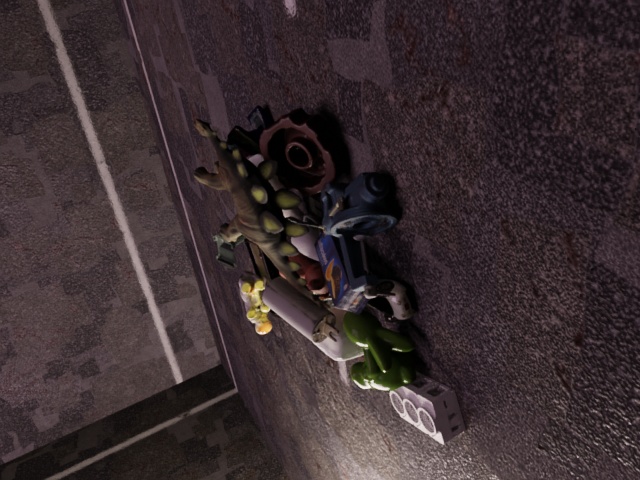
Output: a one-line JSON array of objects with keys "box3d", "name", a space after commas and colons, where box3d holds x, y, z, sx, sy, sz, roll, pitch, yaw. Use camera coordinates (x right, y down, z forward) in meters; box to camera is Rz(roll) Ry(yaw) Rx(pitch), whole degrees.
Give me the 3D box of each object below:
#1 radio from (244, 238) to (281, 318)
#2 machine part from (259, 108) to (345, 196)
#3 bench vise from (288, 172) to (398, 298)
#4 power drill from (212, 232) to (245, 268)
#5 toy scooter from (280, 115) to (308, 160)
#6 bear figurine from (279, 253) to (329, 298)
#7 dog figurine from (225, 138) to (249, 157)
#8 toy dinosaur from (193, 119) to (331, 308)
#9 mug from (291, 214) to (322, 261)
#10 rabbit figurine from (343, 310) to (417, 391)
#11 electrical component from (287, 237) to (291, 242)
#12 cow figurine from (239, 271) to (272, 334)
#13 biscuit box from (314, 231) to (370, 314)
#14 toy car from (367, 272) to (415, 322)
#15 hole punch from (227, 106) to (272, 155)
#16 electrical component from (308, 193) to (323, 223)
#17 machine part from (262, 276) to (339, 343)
[{"box3d": [-0.120, 0.092, 1.436, 0.131, 0.073, 0.229, 3, 115, 68], "name": "radio"}, {"box3d": [-0.034, -0.173, 1.069, 0.180, 0.056, 0.179, 23, 137, 23], "name": "machine part"}, {"box3d": [0.061, -0.006, 0.978, 0.224, 0.129, 0.240, -31, 61, 49], "name": "bench vise"}, {"box3d": [-0.203, -0.006, 1.537, 0.086, 0.207, 0.231, 26, 136, 32], "name": "power drill"}, {"box3d": [-0.069, -0.194, 1.205, 0.135, 0.075, 0.183, 32, 144, 58], "name": "toy scooter"}, {"box3d": [-0.013, 0.092, 1.288, 0.196, 0.120, 0.131, 32, 142, 49], "name": "bear figurine"}, {"box3d": [-0.227, -0.199, 1.518, 0.219, 0.108, 0.191, 150, 117, -73], "name": "dog figurine"}, {"box3d": [-0.126, -0.049, 1.131, 0.199, 0.105, 0.470, -9, 116, 49], "name": "toy dinosaur"}, {"box3d": [-0.003, -0.004, 1.229, 0.107, 0.081, 0.109, 32, 134, 39], "name": "mug"}, {"box3d": [0.107, 0.215, 1.057, 0.170, 0.121, 0.159, 55, 162, -19], "name": "rabbit figurine"}, {"box3d": [-0.079, -0.023, 1.379, 0.078, 0.045, 0.102, 71, -165, 8], "name": "electrical component"}, {"box3d": [-0.179, 0.170, 1.459, 0.098, 0.068, 0.167, -144, 41, -64], "name": "cow figurine"}, {"box3d": [0.045, 0.053, 1.077, 0.062, 0.059, 0.203, -58, 29, 27], "name": "biscuit box"}, {"box3d": [0.115, 0.107, 1.073, 0.202, 0.056, 0.073, 20, 135, 64], "name": "toy car"}, {"box3d": [-0.156, -0.264, 1.348, 0.115, 0.092, 0.142, 39, 161, -16], "name": "hole punch"}, {"box3d": [0.019, -0.071, 1.144, 0.119, 0.048, 0.074, 41, 146, 52], "name": "electrical component"}, {"box3d": [-0.049, 0.154, 1.199, 0.243, 0.079, 0.079, 31, 140, 34], "name": "machine part"}]
